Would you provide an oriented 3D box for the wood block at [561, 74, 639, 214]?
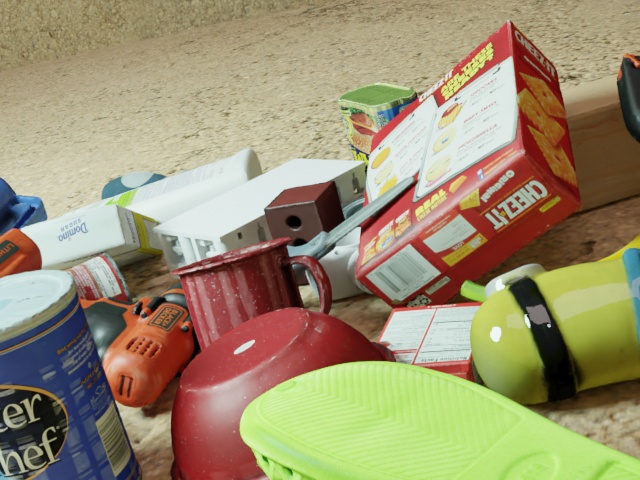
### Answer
[{"bbox_3d":[0.266,-0.093,0.955,0.206,0.090,0.091,-17,19,-5],"label":"wood block"}]

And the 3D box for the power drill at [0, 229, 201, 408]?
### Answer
[{"bbox_3d":[-0.177,0.049,0.843,0.188,0.057,0.184,16,25,9],"label":"power drill"}]

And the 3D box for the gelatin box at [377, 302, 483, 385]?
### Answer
[{"bbox_3d":[0.076,0.076,0.716,0.073,0.030,0.089,-6,22,22],"label":"gelatin box"}]

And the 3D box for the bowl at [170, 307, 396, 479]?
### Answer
[{"bbox_3d":[-0.035,0.090,0.670,0.162,0.055,0.162,-26,15,8],"label":"bowl"}]

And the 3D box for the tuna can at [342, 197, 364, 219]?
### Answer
[{"bbox_3d":[0.058,-0.017,0.986,0.086,0.034,0.086,-14,18,4],"label":"tuna can"}]

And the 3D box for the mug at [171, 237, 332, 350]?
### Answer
[{"bbox_3d":[-0.044,0.047,0.782,0.117,0.081,0.093,-14,4,24],"label":"mug"}]

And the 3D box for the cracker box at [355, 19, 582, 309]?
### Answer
[{"bbox_3d":[0.114,-0.057,0.840,0.164,0.072,0.213,-39,22,29],"label":"cracker box"}]

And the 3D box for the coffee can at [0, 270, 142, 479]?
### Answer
[{"bbox_3d":[-0.181,0.103,0.664,0.103,0.140,0.103,-14,19,5],"label":"coffee can"}]

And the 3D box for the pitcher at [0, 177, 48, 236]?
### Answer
[{"bbox_3d":[-0.394,0.017,1.104,0.149,0.145,0.242,-54,11,21],"label":"pitcher"}]

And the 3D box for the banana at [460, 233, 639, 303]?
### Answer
[{"bbox_3d":[0.197,0.021,0.739,0.197,0.037,0.070,-15,46,-26],"label":"banana"}]

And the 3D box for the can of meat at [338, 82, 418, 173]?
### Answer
[{"bbox_3d":[0.065,-0.103,1.036,0.057,0.084,0.102,-24,22,-19],"label":"can of meat"}]

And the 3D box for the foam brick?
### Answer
[{"bbox_3d":[-0.008,-0.005,0.937,0.053,0.078,0.051,-8,21,24],"label":"foam brick"}]

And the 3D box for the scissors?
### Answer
[{"bbox_3d":[-0.006,0.001,0.860,0.202,0.016,0.096,-42,21,13],"label":"scissors"}]

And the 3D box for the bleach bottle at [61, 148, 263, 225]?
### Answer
[{"bbox_3d":[-0.186,-0.031,1.174,0.251,0.068,0.102,-15,18,8],"label":"bleach bottle"}]

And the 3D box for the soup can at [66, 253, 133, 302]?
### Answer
[{"bbox_3d":[-0.220,0.061,0.927,0.102,0.068,0.069,-24,21,-23],"label":"soup can"}]

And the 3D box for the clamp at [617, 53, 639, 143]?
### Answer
[{"bbox_3d":[0.300,-0.075,0.835,0.164,0.036,0.210,-28,54,-25],"label":"clamp"}]

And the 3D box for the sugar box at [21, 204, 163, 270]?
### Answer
[{"bbox_3d":[-0.216,0.001,1.034,0.093,0.048,0.176,-15,-6,1],"label":"sugar box"}]
